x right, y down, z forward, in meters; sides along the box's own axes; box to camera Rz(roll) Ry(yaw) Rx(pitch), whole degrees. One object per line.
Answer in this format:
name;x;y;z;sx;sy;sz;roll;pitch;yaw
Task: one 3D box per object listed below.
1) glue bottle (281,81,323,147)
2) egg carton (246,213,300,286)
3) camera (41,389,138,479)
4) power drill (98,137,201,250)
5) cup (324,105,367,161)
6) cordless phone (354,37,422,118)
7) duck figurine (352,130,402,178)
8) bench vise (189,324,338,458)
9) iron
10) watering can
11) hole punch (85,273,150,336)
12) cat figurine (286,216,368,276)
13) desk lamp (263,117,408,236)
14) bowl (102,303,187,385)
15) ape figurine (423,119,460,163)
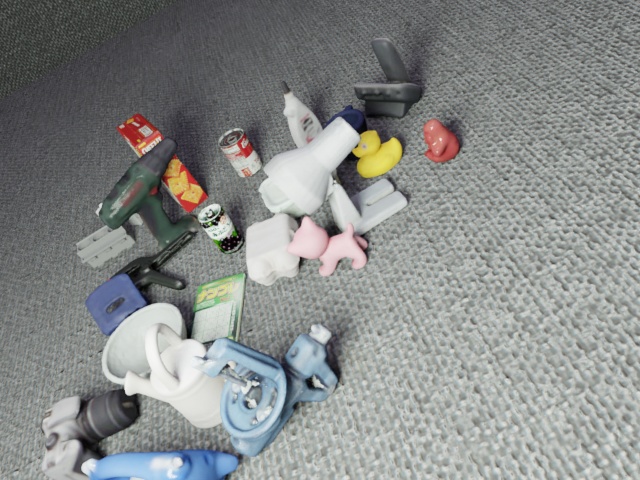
glue bottle;-0.051;-0.292;1.322;0.037;0.174;0.078;14;57;40
egg carton;-0.089;0.016;1.109;0.107;0.070;0.150;-21;41;11
camera;-0.385;0.312;0.957;0.136;0.101;0.143;-25;40;6
power drill;-0.360;-0.085;1.266;0.230;0.209;0.075;-45;42;-16
cup;0.068;-0.230;1.248;0.091;0.095;0.118;-10;44;22
cordless phone;0.136;-0.374;1.285;0.147;0.186;0.094;8;53;37
duck figurine;0.114;-0.189;1.186;0.104;0.086;0.077;-29;40;1
bench vise;-0.084;0.182;0.817;0.121;0.220;0.208;11;55;38
iron;-0.254;0.341;0.817;0.257;0.142;0.118;-10;44;23
watering can;-0.219;0.209;0.891;0.173;0.195;0.100;-34;40;-5
hole punch;-0.400;0.136;1.155;0.109;0.091;0.100;-39;41;-10
cat figurine;0.009;0.004;1.025;0.127;0.118;0.067;-17;42;15
desk lamp;0.027;-0.109;1.056;0.203;0.214;0.117;-33;40;-3
bowl;-0.305;0.201;1.043;0.167;0.075;0.167;-17;42;16
ape figurine;0.229;-0.198;1.122;0.076;0.092;0.078;-7;45;25
